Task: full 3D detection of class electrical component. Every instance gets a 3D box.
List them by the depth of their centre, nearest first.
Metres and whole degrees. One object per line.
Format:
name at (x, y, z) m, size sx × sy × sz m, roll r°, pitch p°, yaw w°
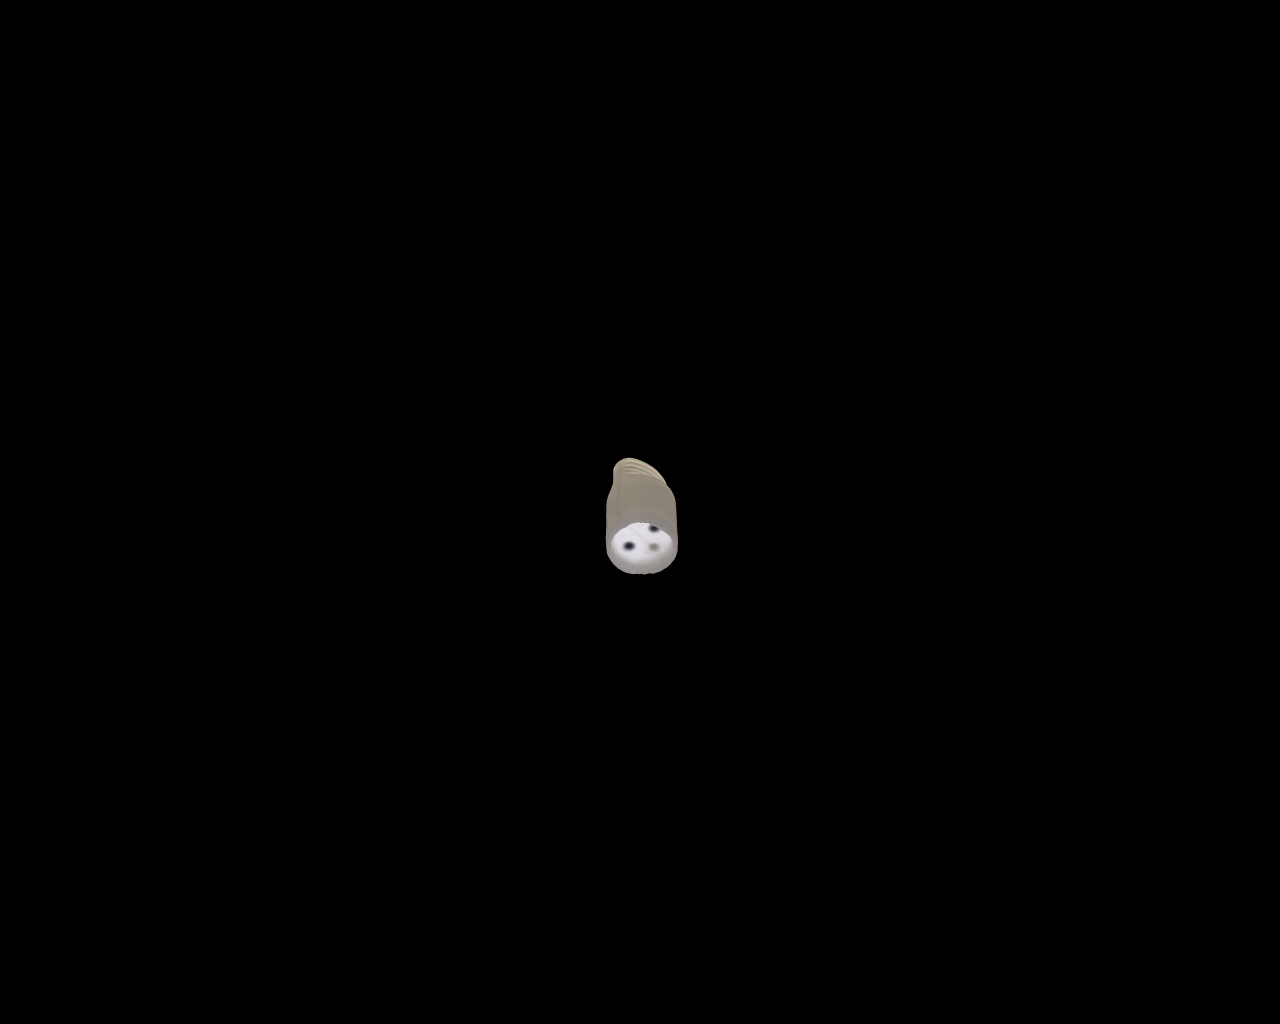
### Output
electrical component at (0.001, -0.003, 0.650) m, size 0.043 × 0.043 × 0.081 m, roll 0°, pitch 39°, yaw 0°
